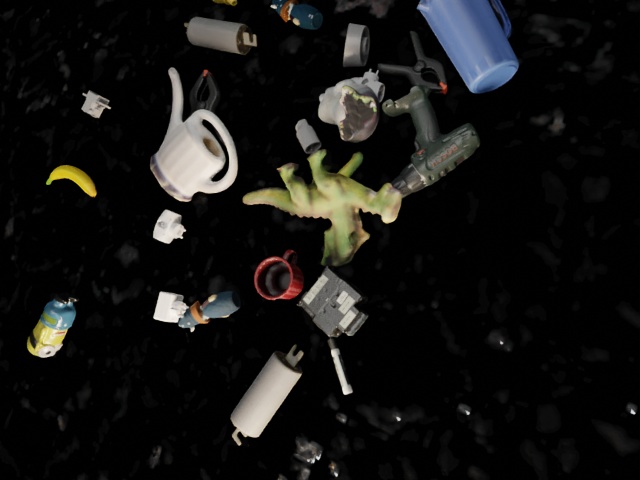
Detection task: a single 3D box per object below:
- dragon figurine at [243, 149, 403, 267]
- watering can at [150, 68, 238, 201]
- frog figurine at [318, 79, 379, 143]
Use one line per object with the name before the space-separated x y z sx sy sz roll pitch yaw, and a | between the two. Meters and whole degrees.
dragon figurine | 0.003 -0.058 1.143 0.406 0.245 0.122 -21 -14 33
watering can | -0.340 -0.248 1.297 0.222 0.351 0.104 -40 -16 17
frog figurine | 0.064 -0.294 1.174 0.123 0.135 0.161 -22 19 -8
